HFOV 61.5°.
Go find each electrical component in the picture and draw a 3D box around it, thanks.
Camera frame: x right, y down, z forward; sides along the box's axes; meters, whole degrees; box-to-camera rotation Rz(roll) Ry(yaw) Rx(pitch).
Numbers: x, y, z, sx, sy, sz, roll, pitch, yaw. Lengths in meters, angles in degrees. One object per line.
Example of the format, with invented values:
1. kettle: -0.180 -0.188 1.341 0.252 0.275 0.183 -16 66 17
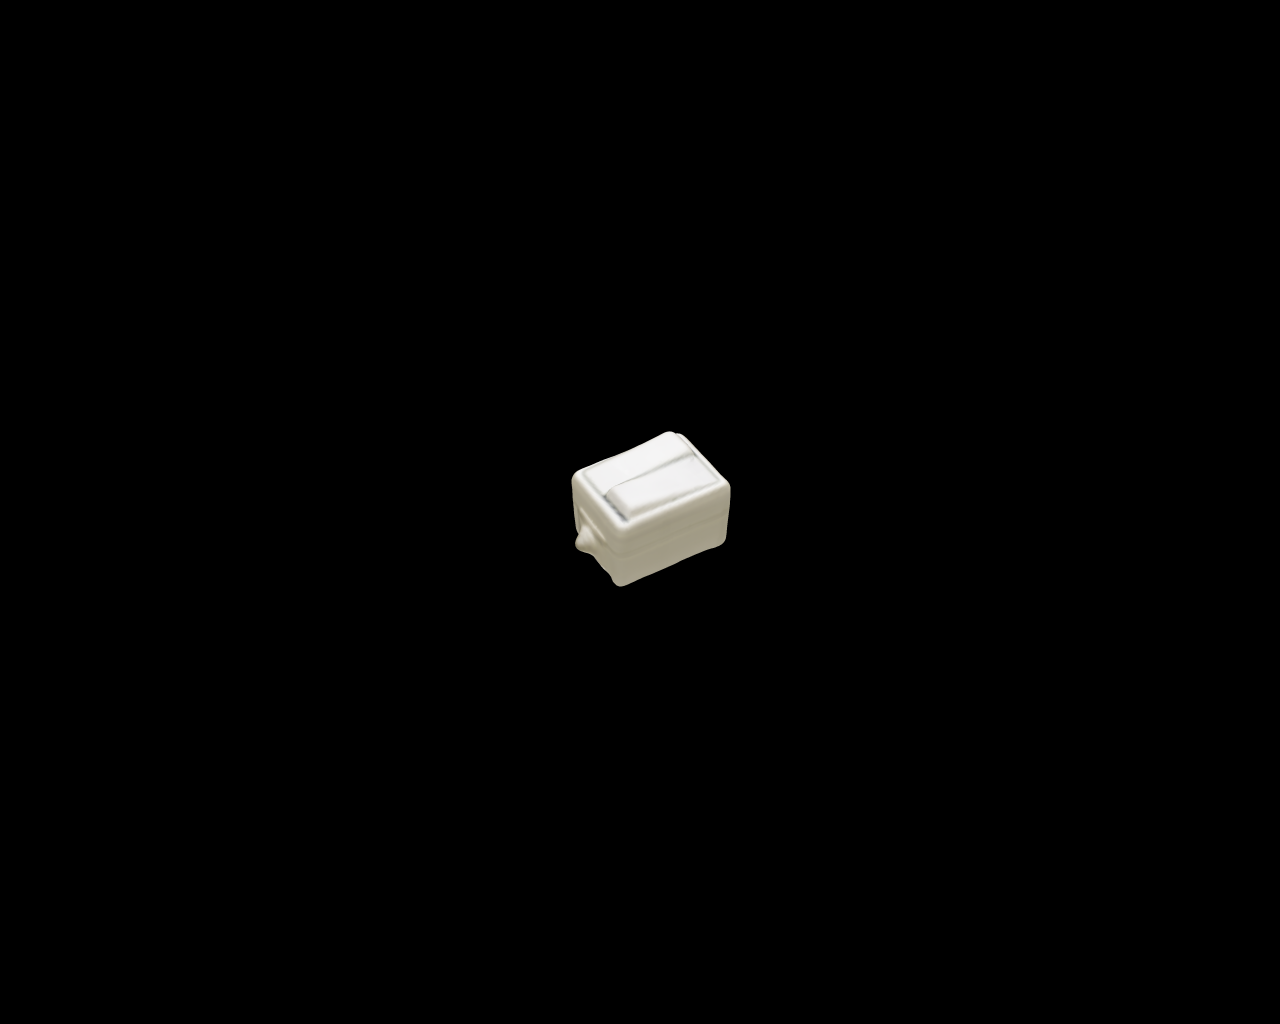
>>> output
1. electrical component: 0.001 -0.003 0.650 0.096 0.061 0.062 -22 49 -21
